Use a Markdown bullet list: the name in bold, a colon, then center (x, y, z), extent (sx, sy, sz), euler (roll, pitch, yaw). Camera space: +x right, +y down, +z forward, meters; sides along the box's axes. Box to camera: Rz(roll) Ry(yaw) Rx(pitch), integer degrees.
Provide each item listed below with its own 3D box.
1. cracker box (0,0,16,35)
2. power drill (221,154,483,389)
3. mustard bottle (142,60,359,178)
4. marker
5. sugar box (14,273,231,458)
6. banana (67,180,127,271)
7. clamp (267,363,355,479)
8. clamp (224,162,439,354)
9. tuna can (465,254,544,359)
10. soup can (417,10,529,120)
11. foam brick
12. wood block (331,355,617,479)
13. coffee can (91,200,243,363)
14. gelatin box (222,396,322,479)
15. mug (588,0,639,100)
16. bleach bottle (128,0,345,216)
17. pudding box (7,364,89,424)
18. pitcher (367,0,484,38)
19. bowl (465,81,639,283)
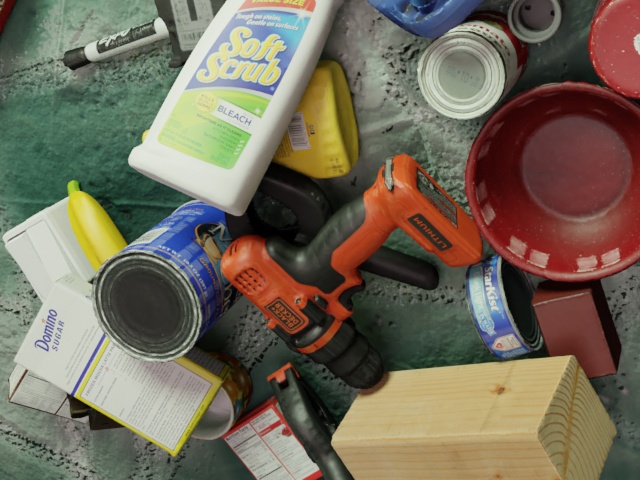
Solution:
- **cracker box**: center (-0.391, -0.243, 0.980), extent (0.214, 0.072, 0.164), euler (36, 117, 5)
- **power drill**: center (0.039, 0.031, 0.882), extent (0.188, 0.057, 0.184), euler (-36, 116, 23)
- **mustard bottle**: center (-0.067, -0.096, 0.922), extent (0.192, 0.058, 0.096), euler (-5, 113, 21)
- **marker**: center (-0.180, -0.176, 0.956), extent (0.121, 0.020, 0.020), euler (-13, 105, 24)
- **sugar box**: center (-0.181, 0.114, 0.980), extent (0.176, 0.048, 0.093), euler (32, 105, 2)
- **banana**: center (-0.183, 0.027, 1.009), extent (0.037, 0.069, 0.198), euler (-30, 96, 14)
- **clamp**: center (0.010, 0.195, 0.996), extent (0.039, 0.120, 0.171), euler (-30, 76, 2)
- **clamp**: center (-0.006, 0.001, 0.924), extent (0.165, 0.036, 0.210), euler (-22, 120, 22)
- **tuna can**: center (0.153, 0.054, 0.883), extent (0.034, 0.086, 0.086), euler (-20, 102, 26)
- **soup can**: center (0.118, -0.135, 0.815), extent (0.069, 0.102, 0.068), euler (7, 112, 18)
- **foam brick**: center (0.213, 0.072, 0.886), extent (0.051, 0.053, 0.078), euler (-15, 103, 24)
- **wood block**: center (0.124, 0.165, 0.892), extent (0.207, 0.090, 0.090), euler (-12, 120, 42)
- **coffee can**: center (-0.123, 0.033, 0.945), extent (0.103, 0.140, 0.103), euler (7, 112, 17)
- **gelatin box**: center (-0.040, 0.202, 1.041), extent (0.073, 0.030, 0.089), euler (-36, 94, 29)
- **mug**: center (0.248, -0.157, 0.771), extent (0.093, 0.081, 0.117), euler (43, 118, 2)
- **bleach bottle**: center (-0.053, -0.151, 0.845), extent (0.102, 0.068, 0.251), euler (24, 87, 7)
- **pudding box**: center (-0.249, 0.126, 1.063), extent (0.090, 0.039, 0.114), euler (23, 119, -25)
- **pitcher**: center (0.115, -0.263, 0.749), extent (0.243, 0.144, 0.149), euler (-42, 89, 25)
- **bowl**: center (0.199, -0.050, 0.843), extent (0.162, 0.055, 0.162), euler (7, 112, 18)
